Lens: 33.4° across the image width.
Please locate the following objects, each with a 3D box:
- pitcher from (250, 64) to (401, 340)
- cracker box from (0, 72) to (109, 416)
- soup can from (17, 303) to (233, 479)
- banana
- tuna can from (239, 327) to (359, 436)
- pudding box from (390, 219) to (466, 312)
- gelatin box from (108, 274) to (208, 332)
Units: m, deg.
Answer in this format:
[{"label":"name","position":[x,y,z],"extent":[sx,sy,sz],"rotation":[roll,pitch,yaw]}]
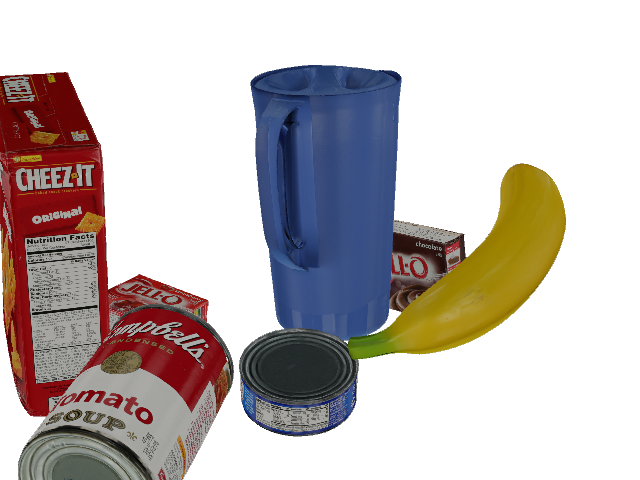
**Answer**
[{"label":"pitcher","position":[0.003,-0.032,0.969],"extent":[0.149,0.243,0.145],"rotation":[-8,21,-16]},{"label":"cracker box","position":[-0.208,0.000,0.808],"extent":[0.072,0.214,0.164],"rotation":[-7,28,-19]},{"label":"soup can","position":[-0.089,0.085,0.500],"extent":[0.069,0.068,0.102],"rotation":[0,28,16]},{"label":"banana","position":[0.092,0.005,0.572],"extent":[0.070,0.037,0.197],"rotation":[14,36,33]},{"label":"tuna can","position":[-0.015,0.101,0.769],"extent":[0.086,0.034,0.086],"rotation":[0,31,0]},{"label":"pudding box","position":[0.098,0.030,1.104],"extent":[0.114,0.090,0.039],"rotation":[11,28,41]},{"label":"gelatin box","position":[-0.163,0.067,1.009],"extent":[0.089,0.030,0.073],"rotation":[19,27,28]}]
